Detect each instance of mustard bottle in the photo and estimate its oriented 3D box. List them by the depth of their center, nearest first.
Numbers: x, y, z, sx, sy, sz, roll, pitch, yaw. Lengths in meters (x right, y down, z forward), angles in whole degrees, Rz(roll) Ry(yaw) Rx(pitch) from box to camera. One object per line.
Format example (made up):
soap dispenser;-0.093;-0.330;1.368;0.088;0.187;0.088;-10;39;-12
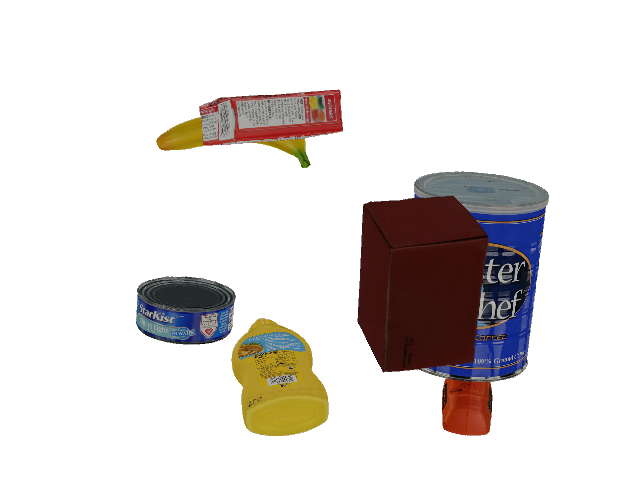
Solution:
mustard bottle;-0.055;0.150;1.261;0.096;0.058;0.192;-8;30;-9

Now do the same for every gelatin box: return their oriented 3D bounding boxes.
gelatin box;-0.034;-0.081;0.702;0.073;0.030;0.089;-6;5;-18

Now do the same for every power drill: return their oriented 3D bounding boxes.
power drill;0.166;0.114;1.157;0.057;0.188;0.184;6;25;8

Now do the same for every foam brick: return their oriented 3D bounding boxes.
foam brick;0.052;0.022;0.559;0.053;0.078;0.051;-5;31;-13

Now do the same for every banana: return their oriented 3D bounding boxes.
banana;-0.101;-0.130;1.308;0.198;0.037;0.069;7;40;15

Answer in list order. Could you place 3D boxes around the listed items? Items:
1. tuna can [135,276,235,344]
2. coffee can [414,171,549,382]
tuna can;-0.118;0.061;0.934;0.086;0.034;0.086;6;16;-2
coffee can;0.119;0.026;0.836;0.103;0.140;0.103;3;17;-1
